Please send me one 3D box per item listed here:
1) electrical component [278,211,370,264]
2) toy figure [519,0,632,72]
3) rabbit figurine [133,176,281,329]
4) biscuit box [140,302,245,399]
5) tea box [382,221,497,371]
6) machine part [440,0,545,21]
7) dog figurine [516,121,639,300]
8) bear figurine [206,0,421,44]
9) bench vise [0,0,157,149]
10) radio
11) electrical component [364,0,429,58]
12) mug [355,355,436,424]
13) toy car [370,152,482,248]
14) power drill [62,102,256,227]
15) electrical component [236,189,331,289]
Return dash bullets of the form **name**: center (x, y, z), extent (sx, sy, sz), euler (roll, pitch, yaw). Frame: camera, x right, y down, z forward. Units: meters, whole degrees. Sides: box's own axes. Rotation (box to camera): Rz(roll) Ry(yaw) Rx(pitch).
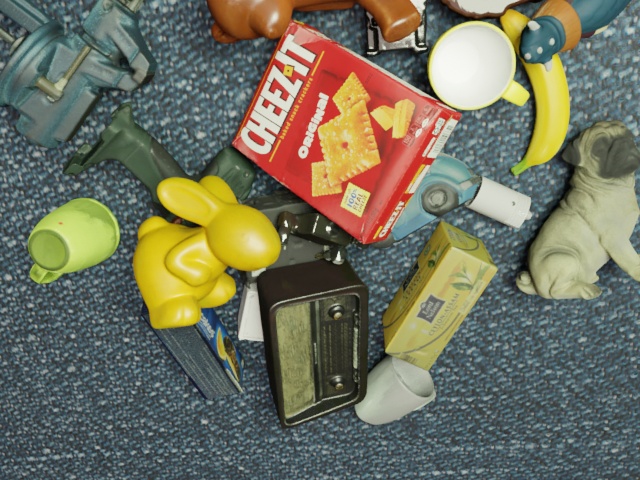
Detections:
- **electrical component**: center (-0.002, -0.002, 0.638), extent (0.102, 0.078, 0.045), euler (20, 83, -34)
- **toy figure**: center (0.269, -0.235, 0.575), extent (0.154, 0.058, 0.064), euler (-35, 89, -7)
- **rabbit figurine**: center (-0.121, 0.004, 0.613), extent (0.173, 0.122, 0.162), euler (-18, 87, 32)
- **biscuit box**: center (-0.169, 0.136, 0.743), extent (0.063, 0.059, 0.202), euler (-13, 129, 10)
- **tea box**: center (0.150, 0.072, 0.705), extent (0.068, 0.098, 0.169), euler (24, 110, -6)
- **machine part**: center (0.188, -0.322, 0.561), extent (0.179, 0.056, 0.179), euler (3, 106, 10)
- **dog figurine**: center (0.311, -0.035, 0.662), extent (0.172, 0.121, 0.190), euler (-19, 95, 8)
- **bear figurine**: center (-0.016, -0.239, 0.519), extent (0.196, 0.120, 0.132), euler (-28, 66, -6)
- **bench vise**: center (-0.318, -0.233, 0.609), extent (0.240, 0.129, 0.223), euler (36, 112, -18)
- **radio**: center (-0.006, 0.137, 0.712), extent (0.131, 0.073, 0.229), euler (-12, 127, -15)
- **electrical component**: center (0.084, -0.269, 0.604), extent (0.075, 0.048, 0.119), euler (0, 113, 4)
- **mug**: center (0.108, 0.222, 0.784), extent (0.109, 0.081, 0.107), euler (26, 124, -33)
- **toy car**: center (0.109, -0.062, 0.662), extent (0.162, 0.109, 0.103), euler (-30, 84, 26)
- **power drill**: center (-0.210, -0.052, 0.676), extent (0.232, 0.086, 0.207), euler (-43, 113, 14)
- **electrical component**: center (-0.039, -0.005, 0.692), extent (0.134, 0.058, 0.114), euler (-8, 119, -21)
